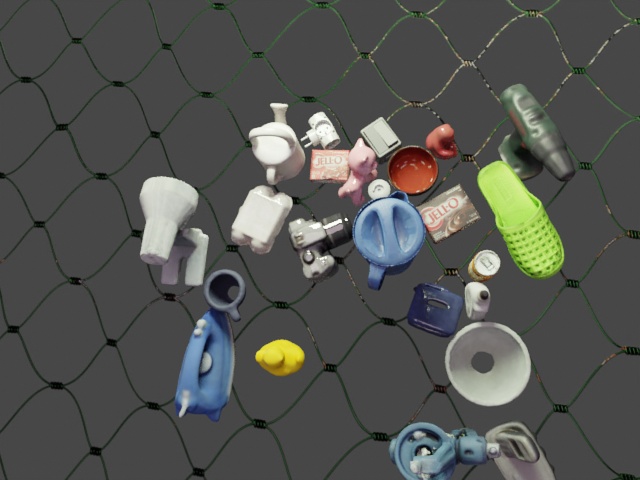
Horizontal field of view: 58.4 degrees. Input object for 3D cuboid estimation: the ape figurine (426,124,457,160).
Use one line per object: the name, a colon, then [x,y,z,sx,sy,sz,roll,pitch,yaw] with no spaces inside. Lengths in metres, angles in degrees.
ape figurine: [0.274,-0.224,1.267,0.076,0.092,0.078,16,81,10]

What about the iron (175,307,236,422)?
iron: [-0.252,0.252,1.215,0.118,0.141,0.258,5,80,8]

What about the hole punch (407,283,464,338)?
hole punch: [0.239,0.144,1.199,0.108,0.091,0.101,18,82,11]

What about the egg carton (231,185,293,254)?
egg carton: [-0.132,-0.047,1.295,0.107,0.069,0.150,24,83,11]

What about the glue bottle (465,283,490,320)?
glue bottle: [0.321,0.119,1.152,0.037,0.173,0.078,-2,78,7]

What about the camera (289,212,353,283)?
camera: [0.011,0.004,1.251,0.137,0.101,0.143,-23,77,3]

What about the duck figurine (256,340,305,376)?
duck figurine: [-0.088,0.252,1.222,0.104,0.086,0.077,3,79,8]

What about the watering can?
watering can: [-0.099,-0.214,1.260,0.101,0.194,0.173,-17,77,4]

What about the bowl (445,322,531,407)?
bowl: [0.339,0.253,1.173,0.167,0.075,0.167,-1,79,7]

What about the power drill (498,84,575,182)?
power drill: [0.437,-0.197,1.181,0.075,0.208,0.229,-24,77,2]

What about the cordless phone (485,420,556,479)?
cordless phone: [0.388,0.420,1.077,0.094,0.185,0.147,-31,77,1]

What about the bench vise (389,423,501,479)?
bench vise: [0.232,0.397,1.084,0.207,0.220,0.121,-23,77,2]

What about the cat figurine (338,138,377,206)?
cat figurine: [0.085,-0.152,1.264,0.067,0.118,0.128,23,83,11]

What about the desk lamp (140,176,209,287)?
desk lamp: [-0.317,-0.012,1.238,0.117,0.214,0.203,2,79,8]

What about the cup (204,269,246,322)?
cup: [-0.192,0.127,1.256,0.091,0.095,0.117,-27,77,2]
